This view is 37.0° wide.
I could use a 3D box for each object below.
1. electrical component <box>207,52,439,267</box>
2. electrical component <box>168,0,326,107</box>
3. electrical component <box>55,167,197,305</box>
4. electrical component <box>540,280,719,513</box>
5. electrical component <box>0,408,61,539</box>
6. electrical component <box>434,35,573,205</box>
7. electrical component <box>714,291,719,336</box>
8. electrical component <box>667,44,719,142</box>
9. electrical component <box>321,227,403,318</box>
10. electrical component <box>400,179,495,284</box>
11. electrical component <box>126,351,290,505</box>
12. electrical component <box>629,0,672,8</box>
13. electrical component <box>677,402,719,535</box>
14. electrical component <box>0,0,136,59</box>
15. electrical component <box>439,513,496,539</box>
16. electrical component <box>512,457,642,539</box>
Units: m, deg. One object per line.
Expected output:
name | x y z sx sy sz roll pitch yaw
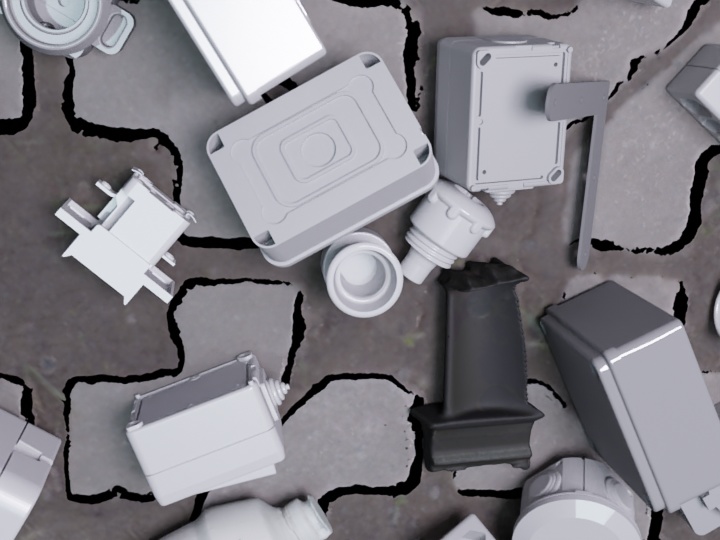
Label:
electrical component | -0.020 -0.061 0.613 0.113 0.057 0.078 -29 77 1
electrical component | -0.072 -0.148 0.573 0.056 0.108 0.108 -32 105 -1
electrical component | -0.134 -0.021 0.630 0.081 0.042 0.063 41 95 -14
electrical component | 0.167 0.073 0.653 0.056 0.108 0.108 -26 105 -3
electrical component | -0.218 0.121 0.626 0.059 0.095 0.053 30 98 -12
electrical component | 0.080 -0.087 0.627 0.062 0.061 0.096 -6 110 -19
electrical component | 0.262 0.029 0.685 0.055 0.048 0.066 7 103 -16
electrical component | 0.247 -0.109 0.649 0.083 0.047 0.075 40 96 -14
electrical component | 0.000 0.000 0.643 0.045 0.055 0.045 -1 103 -6
electrical component | 0.048 -0.021 0.650 0.048 0.048 0.062 33 104 -13
electrical component | -0.085 0.096 0.653 0.096 0.061 0.061 -21 105 -1
electrical component | 0.137 -0.186 0.610 0.076 0.083 0.047 22 103 28
electrical component | 0.241 0.124 0.700 0.089 0.055 0.050 -31 105 1
electrical component | -0.164 -0.147 0.589 0.078 0.057 0.058 31 98 -12
electrical component | 0.070 0.215 0.699 0.047 0.075 0.083 -31 74 -35
electrical component | 0.139 0.165 0.689 0.080 0.051 0.080 5 120 9
